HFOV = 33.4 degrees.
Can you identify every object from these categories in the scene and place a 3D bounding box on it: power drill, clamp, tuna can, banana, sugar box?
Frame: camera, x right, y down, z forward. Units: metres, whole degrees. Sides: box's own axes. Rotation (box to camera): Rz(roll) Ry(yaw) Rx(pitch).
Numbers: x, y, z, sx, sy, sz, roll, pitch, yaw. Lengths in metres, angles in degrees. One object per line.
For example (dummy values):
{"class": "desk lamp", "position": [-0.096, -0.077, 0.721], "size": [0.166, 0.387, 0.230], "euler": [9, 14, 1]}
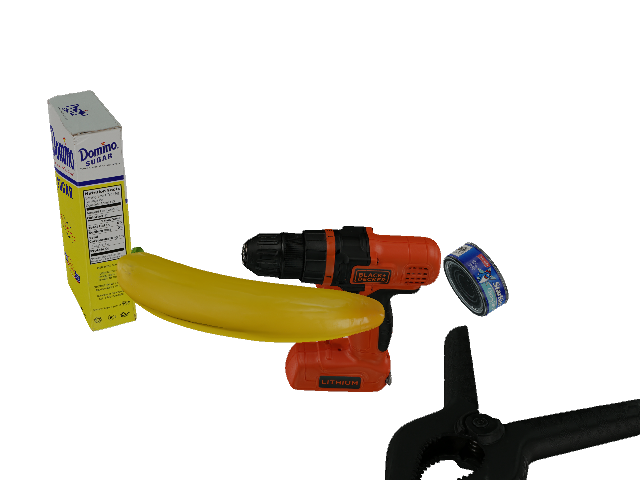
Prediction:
{"class": "power drill", "position": [0.012, 0.067, 1.025], "size": [0.184, 0.188, 0.057], "euler": [3, 43, -6]}
{"class": "clamp", "position": [0.104, 0.132, 0.736], "size": [0.209, 0.036, 0.165], "euler": [-27, 38, -36]}
{"class": "tuna can", "position": [0.184, 0.047, 1.272], "size": [0.033, 0.086, 0.086], "euler": [-31, 8, -14]}
{"class": "banana", "position": [-0.060, 0.033, 0.681], "size": [0.198, 0.037, 0.069], "euler": [14, 33, 25]}
{"class": "sugar box", "position": [-0.188, -0.024, 0.877], "size": [0.048, 0.176, 0.093], "euler": [-14, 30, -21]}
